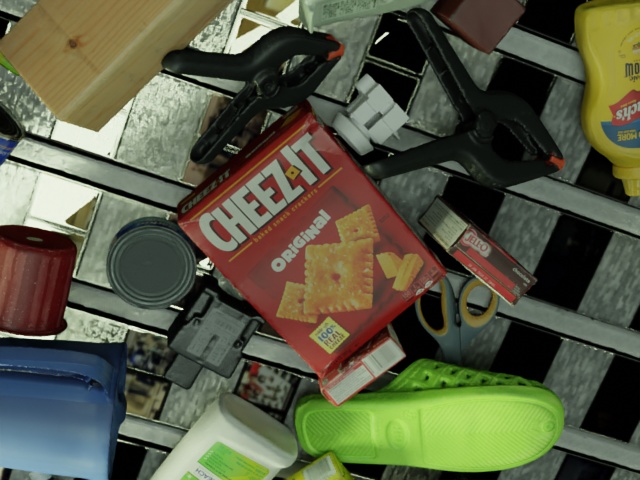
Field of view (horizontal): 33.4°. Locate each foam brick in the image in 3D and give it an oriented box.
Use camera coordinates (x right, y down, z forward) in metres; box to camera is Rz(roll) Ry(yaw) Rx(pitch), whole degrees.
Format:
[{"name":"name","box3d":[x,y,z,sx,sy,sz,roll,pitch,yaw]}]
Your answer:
[{"name":"foam brick","box3d":[0.142,-0.208,0.964,0.051,0.078,0.053,38,100,-16]}]

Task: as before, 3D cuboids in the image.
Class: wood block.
[{"name":"wood block","box3d":[-0.160,-0.199,0.907,0.206,0.090,0.091,-42,82,8]}]

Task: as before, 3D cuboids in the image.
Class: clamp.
[{"name":"clamp","box3d":[0.138,-0.097,0.999,0.209,0.036,0.164,28,77,-23]},{"name":"clamp","box3d":[-0.058,-0.137,0.970,0.171,0.039,0.120,-18,139,-18]}]

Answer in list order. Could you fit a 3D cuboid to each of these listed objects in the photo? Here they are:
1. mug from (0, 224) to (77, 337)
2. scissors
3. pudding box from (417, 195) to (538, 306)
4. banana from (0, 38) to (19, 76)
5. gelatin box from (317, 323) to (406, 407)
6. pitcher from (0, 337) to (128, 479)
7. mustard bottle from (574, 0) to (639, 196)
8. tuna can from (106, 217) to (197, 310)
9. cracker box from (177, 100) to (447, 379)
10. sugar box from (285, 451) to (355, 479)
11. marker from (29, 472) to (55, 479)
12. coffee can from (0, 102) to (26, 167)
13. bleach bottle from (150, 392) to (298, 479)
[{"name":"mug","box3d":[-0.283,0.031,0.993,0.117,0.093,0.081,20,103,24]},{"name":"scissors","box3d":[0.154,0.118,1.108,0.096,0.016,0.202,-18,110,2]},{"name":"pudding box","box3d":[0.148,0.008,1.019,0.090,0.113,0.039,39,95,-18]},{"name":"banana","box3d":[-0.287,-0.243,0.921,0.069,0.037,0.198,0,111,-25]},{"name":"gelatin box","box3d":[0.037,0.117,1.064,0.089,0.073,0.030,-37,109,7]},{"name":"pitcher","box3d":[-0.303,0.145,0.998,0.242,0.145,0.149,7,104,-6]},{"name":"mustard bottle","box3d":[0.297,-0.135,1.019,0.096,0.058,0.191,-11,110,-8]},{"name":"tuna can","box3d":[-0.162,0.022,1.026,0.086,0.034,0.086,-2,109,-6]},{"name":"cracker box","box3d":[-0.007,0.001,1.019,0.164,0.072,0.213,-39,108,6]},{"name":"sugar box","box3d":[0.021,0.308,1.125,0.093,0.048,0.176,-32,125,4]},{"name":"marker","box3d":[-0.257,0.284,1.092,0.020,0.020,0.121,-34,91,5]},{"name":"coffee can","box3d":[-0.342,-0.069,0.936,0.102,0.103,0.140,38,100,-17]},{"name":"bleach bottle","box3d":[-0.136,0.279,1.103,0.102,0.068,0.251,35,103,-15]}]
